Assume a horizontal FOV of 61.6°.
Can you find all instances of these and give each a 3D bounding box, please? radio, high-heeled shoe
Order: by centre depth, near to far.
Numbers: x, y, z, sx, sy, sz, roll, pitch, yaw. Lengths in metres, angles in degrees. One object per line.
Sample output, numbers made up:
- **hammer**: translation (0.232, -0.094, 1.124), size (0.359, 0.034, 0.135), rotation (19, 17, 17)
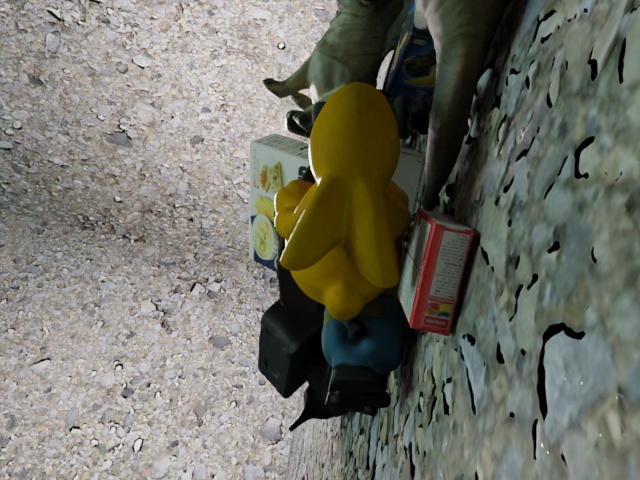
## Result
- **radio**: translation (-0.023, 0.140, 0.792), size (0.131, 0.073, 0.229), rotation (-37, -22, -26)
- **high-heeled shoe**: translation (0.034, 0.197, 0.792), size (0.145, 0.086, 0.248), rotation (-27, -24, -51)

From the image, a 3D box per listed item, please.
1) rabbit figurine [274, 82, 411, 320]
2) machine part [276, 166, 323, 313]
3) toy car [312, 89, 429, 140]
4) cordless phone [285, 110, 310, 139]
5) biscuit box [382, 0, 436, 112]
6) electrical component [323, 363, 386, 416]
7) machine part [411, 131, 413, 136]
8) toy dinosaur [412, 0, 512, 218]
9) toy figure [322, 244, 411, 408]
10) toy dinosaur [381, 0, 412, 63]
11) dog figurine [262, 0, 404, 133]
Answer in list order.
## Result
- **rabbit figurine**: translation (0.015, -0.031, 0.419), size (0.162, 0.122, 0.173), rotation (-75, -5, -50)
- **machine part**: translation (-0.001, -0.002, 0.646), size (0.179, 0.056, 0.179), rotation (13, -89, -82)
- **toy car**: translation (0.061, -0.128, 0.553), size (0.202, 0.089, 0.053), rotation (-34, -60, -66)
- **cordless phone**: translation (0.029, -0.140, 0.860), size (0.146, 0.184, 0.089), rotation (104, -177, -68)
- **biscuit box**: translation (0.110, -0.194, 0.582), size (0.202, 0.059, 0.062), rotation (106, 176, -83)
- **electrical component**: translation (0.041, 0.132, 0.608), size (0.134, 0.058, 0.115), rotation (104, 176, -79)
- **machine part**: translation (0.099, -0.095, 0.755), size (0.084, 0.039, 0.138), rotation (-51, -27, -73)
- **toy dinosaur**: translation (0.102, -0.220, 0.362), size (0.198, 0.105, 0.470), rotation (-56, -26, -71)
- **toy figure**: translation (0.041, 0.062, 0.503), size (0.082, 0.089, 0.180), rotation (111, 176, -48)
- **toy dinosaur**: translation (0.107, -0.410, 0.722), size (0.192, 0.131, 0.404), rotation (-118, 35, -82)
- **dog figurine**: translation (0.050, -0.215, 0.659), size (0.190, 0.121, 0.172), rotation (-47, -18, 15)
